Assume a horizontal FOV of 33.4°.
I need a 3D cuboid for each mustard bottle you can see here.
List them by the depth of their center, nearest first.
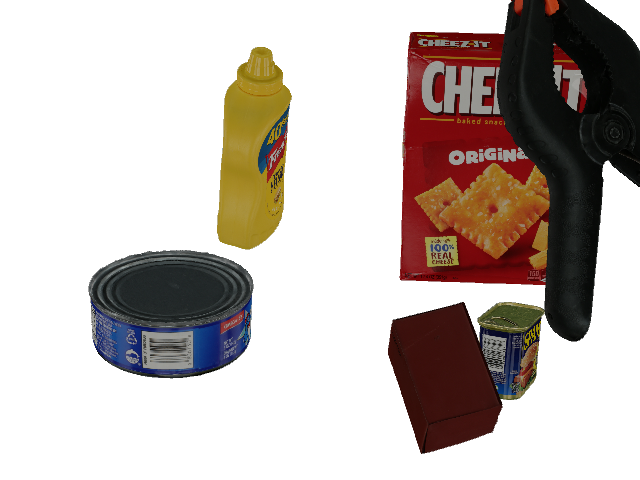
[{"bbox_3d":[-0.060,-0.091,0.988,0.058,0.192,0.096,17,41,12],"label":"mustard bottle"}]

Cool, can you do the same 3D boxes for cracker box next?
[{"bbox_3d":[0.154,-0.068,0.933,0.164,0.214,0.072,3,24,5],"label":"cracker box"}]

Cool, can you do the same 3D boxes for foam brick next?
[{"bbox_3d":[0.080,0.090,0.699,0.051,0.078,0.053,-13,-30,-8],"label":"foam brick"}]

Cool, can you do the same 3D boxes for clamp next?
[{"bbox_3d":[0.127,-0.040,0.516,0.120,0.171,0.039,-35,5,-24],"label":"clamp"}]

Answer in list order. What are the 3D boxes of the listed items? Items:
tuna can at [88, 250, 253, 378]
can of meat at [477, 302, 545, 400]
[{"bbox_3d":[-0.078,0.038,0.565,0.086,0.034,0.086,2,24,-1],"label":"tuna can"},{"bbox_3d":[0.211,0.123,1.193,0.058,0.084,0.102,8,13,25],"label":"can of meat"}]
